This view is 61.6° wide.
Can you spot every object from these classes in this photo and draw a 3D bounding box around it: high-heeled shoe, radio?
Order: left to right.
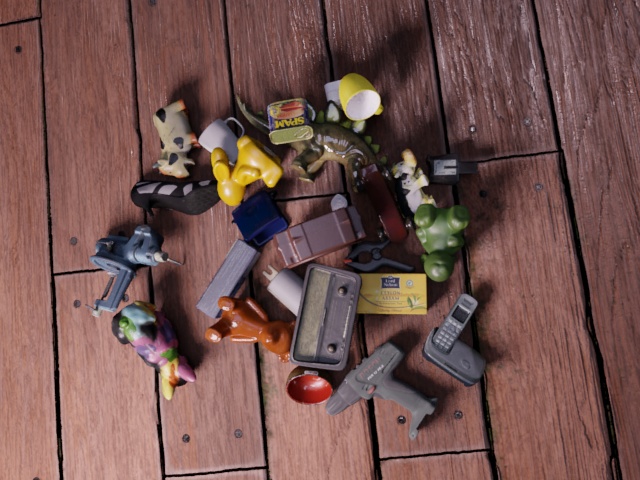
[{"bbox_3d":[-0.361,-0.131,1.391,0.249,0.086,0.145,-20,48,-14],"label":"high-heeled shoe"},{"bbox_3d":[0.016,0.176,1.217,0.131,0.073,0.229,11,82,3],"label":"radio"}]

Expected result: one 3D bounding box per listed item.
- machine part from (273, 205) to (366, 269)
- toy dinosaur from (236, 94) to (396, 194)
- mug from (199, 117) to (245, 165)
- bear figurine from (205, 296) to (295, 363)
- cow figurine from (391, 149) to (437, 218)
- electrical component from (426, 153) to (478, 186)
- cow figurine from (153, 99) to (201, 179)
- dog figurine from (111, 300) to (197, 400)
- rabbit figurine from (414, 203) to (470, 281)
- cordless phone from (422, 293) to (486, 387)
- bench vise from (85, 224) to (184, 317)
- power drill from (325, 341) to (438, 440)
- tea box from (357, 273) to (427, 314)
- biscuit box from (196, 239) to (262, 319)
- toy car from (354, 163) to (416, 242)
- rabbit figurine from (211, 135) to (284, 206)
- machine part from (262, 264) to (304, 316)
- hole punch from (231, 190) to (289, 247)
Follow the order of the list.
[{"bbox_3d":[-0.003,-0.004,1.244,0.201,0.201,0.087,-20,86,-7],"label":"machine part"},{"bbox_3d":[-0.002,-0.242,1.335,0.472,0.105,0.198,17,78,-1],"label":"toy dinosaur"},{"bbox_3d":[-0.236,-0.252,1.375,0.109,0.081,0.107,-45,93,-6],"label":"mug"},{"bbox_3d":[-0.152,0.216,1.284,0.196,0.132,0.120,26,96,14],"label":"bear figurine"},{"bbox_3d":[0.211,-0.130,1.287,0.098,0.068,0.167,-23,108,11],"label":"cow figurine"},{"bbox_3d":[0.320,-0.174,1.313,0.119,0.047,0.074,-4,83,5],"label":"electrical component"},{"bbox_3d":[-0.377,-0.250,1.384,0.127,0.085,0.195,-18,84,-2],"label":"cow figurine"},{"bbox_3d":[-0.387,0.266,1.283,0.108,0.191,0.219,-37,65,-5],"label":"dog figurine"},{"bbox_3d":[0.270,0.020,1.243,0.121,0.159,0.170,8,66,9],"label":"rabbit figurine"},{"bbox_3d":[0.336,0.229,1.249,0.147,0.088,0.184,33,84,9],"label":"cordless phone"},{"bbox_3d":[-0.485,0.080,1.329,0.224,0.128,0.240,12,67,15],"label":"bench vise"},{"bbox_3d":[0.154,0.371,1.260,0.207,0.086,0.232,37,86,17],"label":"power drill"},{"bbox_3d":[0.169,0.129,1.285,0.170,0.068,0.098,-2,83,7],"label":"tea box"},{"bbox_3d":[-0.227,0.098,1.338,0.063,0.059,0.202,32,87,8],"label":"biscuit box"},{"bbox_3d":[0.152,-0.087,1.260,0.089,0.053,0.202,-22,106,18],"label":"toy car"},{"bbox_3d":[-0.193,-0.159,1.315,0.173,0.162,0.122,-47,37,19],"label":"rabbit figurine"},{"bbox_3d":[-0.042,0.145,1.302,0.243,0.079,0.079,41,89,10],"label":"machine part"},{"bbox_3d":[-0.154,-0.057,1.335,0.142,0.092,0.116,-36,77,5],"label":"hole punch"}]
